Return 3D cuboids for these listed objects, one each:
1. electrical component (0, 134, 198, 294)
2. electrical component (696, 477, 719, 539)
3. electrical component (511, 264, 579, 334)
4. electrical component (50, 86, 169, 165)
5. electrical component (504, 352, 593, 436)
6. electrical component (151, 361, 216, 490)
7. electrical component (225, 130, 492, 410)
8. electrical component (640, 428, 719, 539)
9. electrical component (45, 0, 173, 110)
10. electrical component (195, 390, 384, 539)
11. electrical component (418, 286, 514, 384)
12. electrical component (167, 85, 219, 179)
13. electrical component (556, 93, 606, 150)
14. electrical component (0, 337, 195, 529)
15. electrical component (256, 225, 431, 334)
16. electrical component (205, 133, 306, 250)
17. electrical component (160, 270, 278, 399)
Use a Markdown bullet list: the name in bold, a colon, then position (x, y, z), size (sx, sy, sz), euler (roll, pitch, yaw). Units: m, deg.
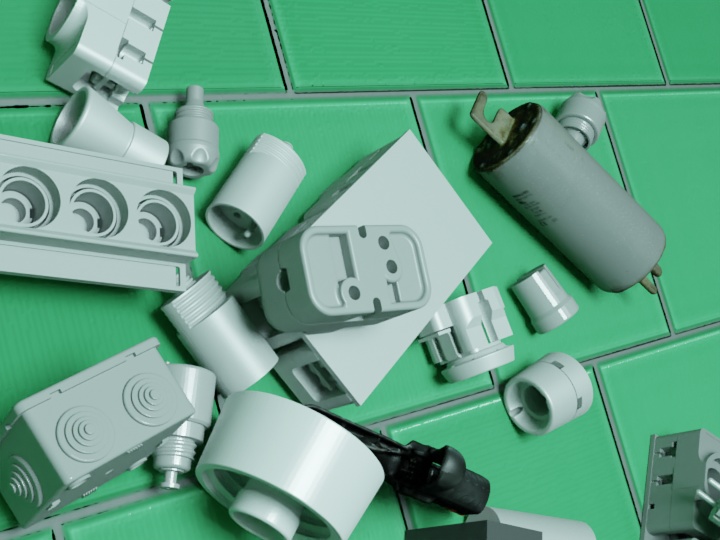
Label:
- **electrical component**: position (-0.164, -0.027, 0.626), size (0.121, 0.063, 0.078), euler (8, 70, -37)
- **electrical component**: position (0.303, 0.194, 0.852), size (0.077, 0.065, 0.047), euler (37, 48, 13)
- **electrical component**: position (0.151, 0.023, 0.882), size (0.040, 0.040, 0.046), euler (-36, 92, -41)
- **electrical component**: position (-0.153, -0.079, 0.670), size (0.065, 0.044, 0.044), euler (30, 58, -34)
- **electrical component**: position (0.146, 0.098, 0.842), size (0.047, 0.055, 0.055), euler (-23, 90, -38)
- **electrical component**: position (-0.110, 0.092, 0.644), size (0.040, 0.040, 0.078), euler (19, 64, -33)
- **electrical component**: position (0.000, 0.000, 0.752), size (0.105, 0.060, 0.186), euler (53, 50, -12)
- **electrical component**: position (0.295, 0.241, 0.908), size (0.105, 0.060, 0.186), euler (32, 57, -27)
- **electrical component**: position (-0.161, -0.155, 0.682), size (0.056, 0.050, 0.089), euler (27, 59, -30)
- **electrical component**: position (-0.047, 0.127, 0.642), size (0.108, 0.108, 0.060), euler (41, 59, -21)
- **electrical component**: position (0.081, 0.050, 0.804), size (0.078, 0.058, 0.057), euler (-15, 82, -41)
- **electrical component**: position (-0.110, -0.093, 0.713), size (0.035, 0.035, 0.061), euler (14, 64, -35)
- **electrical component**: position (0.194, -0.126, 0.967), size (0.043, 0.043, 0.062), euler (42, 54, -21)
- **electrical component**: position (-0.146, 0.089, 0.578), size (0.100, 0.100, 0.048), euler (-27, 80, -41)
- **electrical component**: position (-0.012, 0.006, 0.658), size (0.095, 0.059, 0.053), euler (-3, 76, -40)
- **electrical component**: position (-0.067, -0.057, 0.729), size (0.043, 0.043, 0.081), euler (43, 53, -20)
- **electrical component**: position (-0.092, 0.036, 0.676), size (0.081, 0.043, 0.043), euler (55, 49, -10)
